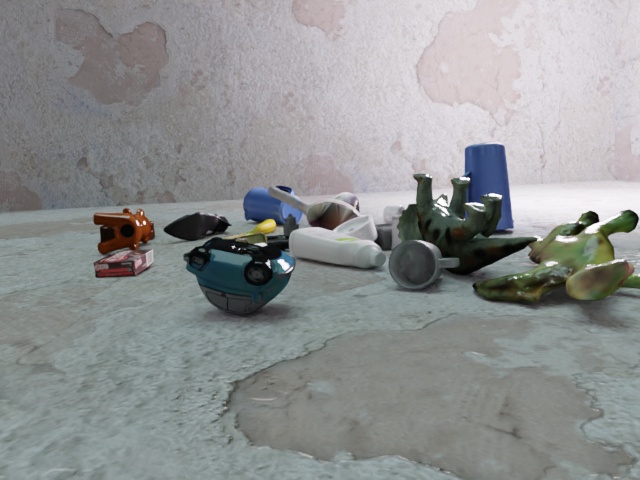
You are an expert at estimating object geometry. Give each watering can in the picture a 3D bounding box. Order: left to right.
[{"bbox_3d":[0.004,-0.072,1.426,0.348,0.103,0.226,19,9,1],"label":"watering can"}]

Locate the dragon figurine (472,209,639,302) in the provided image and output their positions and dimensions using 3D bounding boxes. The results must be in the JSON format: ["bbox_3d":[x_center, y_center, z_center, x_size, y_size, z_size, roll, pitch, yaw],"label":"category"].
[{"bbox_3d":[0.354,0.037,0.813,0.243,0.122,0.409,-13,2,-10],"label":"dragon figurine"}]

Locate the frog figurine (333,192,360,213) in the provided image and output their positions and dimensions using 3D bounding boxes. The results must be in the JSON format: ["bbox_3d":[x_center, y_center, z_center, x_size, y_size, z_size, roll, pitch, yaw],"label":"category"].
[{"bbox_3d":[0.052,-0.111,1.780,0.160,0.120,0.140,11,31,16],"label":"frog figurine"}]
